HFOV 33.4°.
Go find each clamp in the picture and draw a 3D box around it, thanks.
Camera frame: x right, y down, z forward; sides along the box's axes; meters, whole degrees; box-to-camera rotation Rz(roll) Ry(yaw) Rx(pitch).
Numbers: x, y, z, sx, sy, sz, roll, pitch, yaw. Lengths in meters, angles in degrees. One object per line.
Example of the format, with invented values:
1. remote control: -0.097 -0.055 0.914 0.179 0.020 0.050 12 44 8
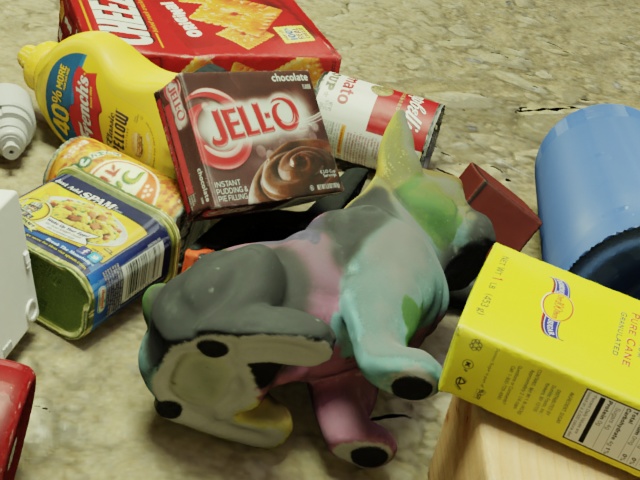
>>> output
1. clamp: -0.005 0.001 0.735 0.209 0.036 0.165 -4 35 -30

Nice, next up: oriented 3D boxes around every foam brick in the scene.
1. foam brick: 0.116 -0.015 0.759 0.051 0.053 0.078 36 12 -7

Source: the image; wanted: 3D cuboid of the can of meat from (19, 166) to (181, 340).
1. can of meat: -0.151 0.007 0.654 0.102 0.057 0.083 26 36 20

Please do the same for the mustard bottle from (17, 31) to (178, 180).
1. mustard bottle: -0.152 -0.099 0.781 0.192 0.096 0.058 31 38 26

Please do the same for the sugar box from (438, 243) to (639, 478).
1. sugar box: 0.151 0.068 0.511 0.176 0.048 0.093 20 31 11

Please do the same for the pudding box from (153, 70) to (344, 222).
1. pudding box: -0.046 -0.064 0.701 0.113 0.039 0.090 -10 81 -44

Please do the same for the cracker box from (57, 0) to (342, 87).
1. cracker box: -0.110 -0.170 0.932 0.213 0.072 0.164 -2 34 -22

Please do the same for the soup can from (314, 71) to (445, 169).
1. soup can: 0.044 -0.092 0.872 0.102 0.068 0.068 18 32 9

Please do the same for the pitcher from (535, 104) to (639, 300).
1. pitcher: 0.226 -0.007 0.746 0.149 0.145 0.242 26 28 -8

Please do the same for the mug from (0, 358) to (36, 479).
1. mug: -0.178 0.093 0.475 0.081 0.093 0.117 14 18 -8

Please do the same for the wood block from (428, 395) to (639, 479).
1. wood block: 0.108 0.157 0.483 0.090 0.090 0.206 10 31 -5
